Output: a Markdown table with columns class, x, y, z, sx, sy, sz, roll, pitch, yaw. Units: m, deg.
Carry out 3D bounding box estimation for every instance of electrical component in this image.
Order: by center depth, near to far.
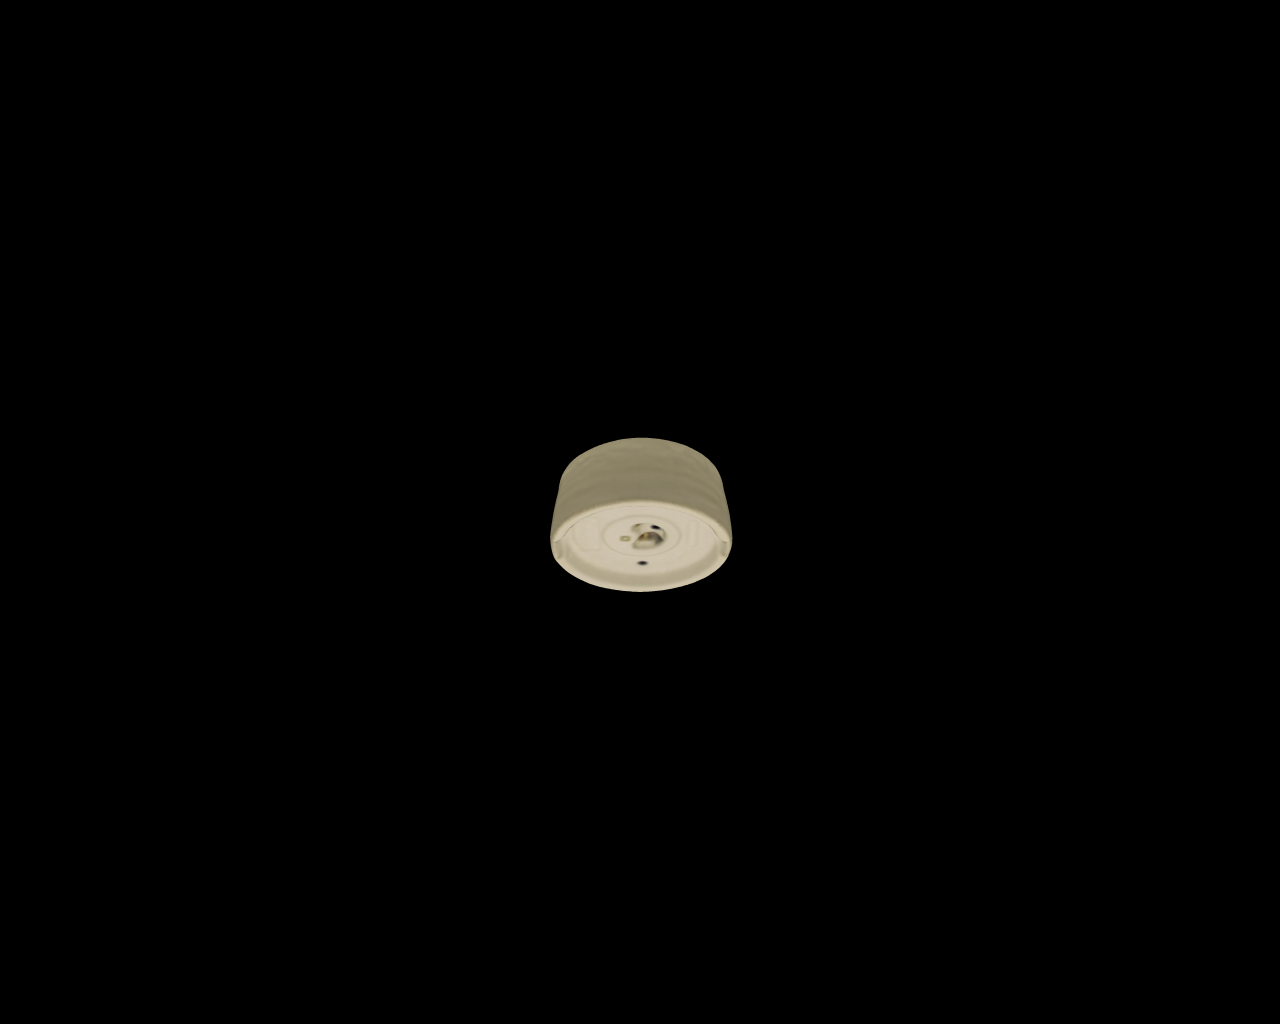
| class | x | y | z | sx | sy | sz | roll | pitch | yaw |
| --- | --- | --- | --- | --- | --- | --- | --- | --- | --- |
| electrical component | 0.001 | -0.003 | 0.650 | 0.108 | 0.060 | 0.108 | 0 | -32 | 0 |
